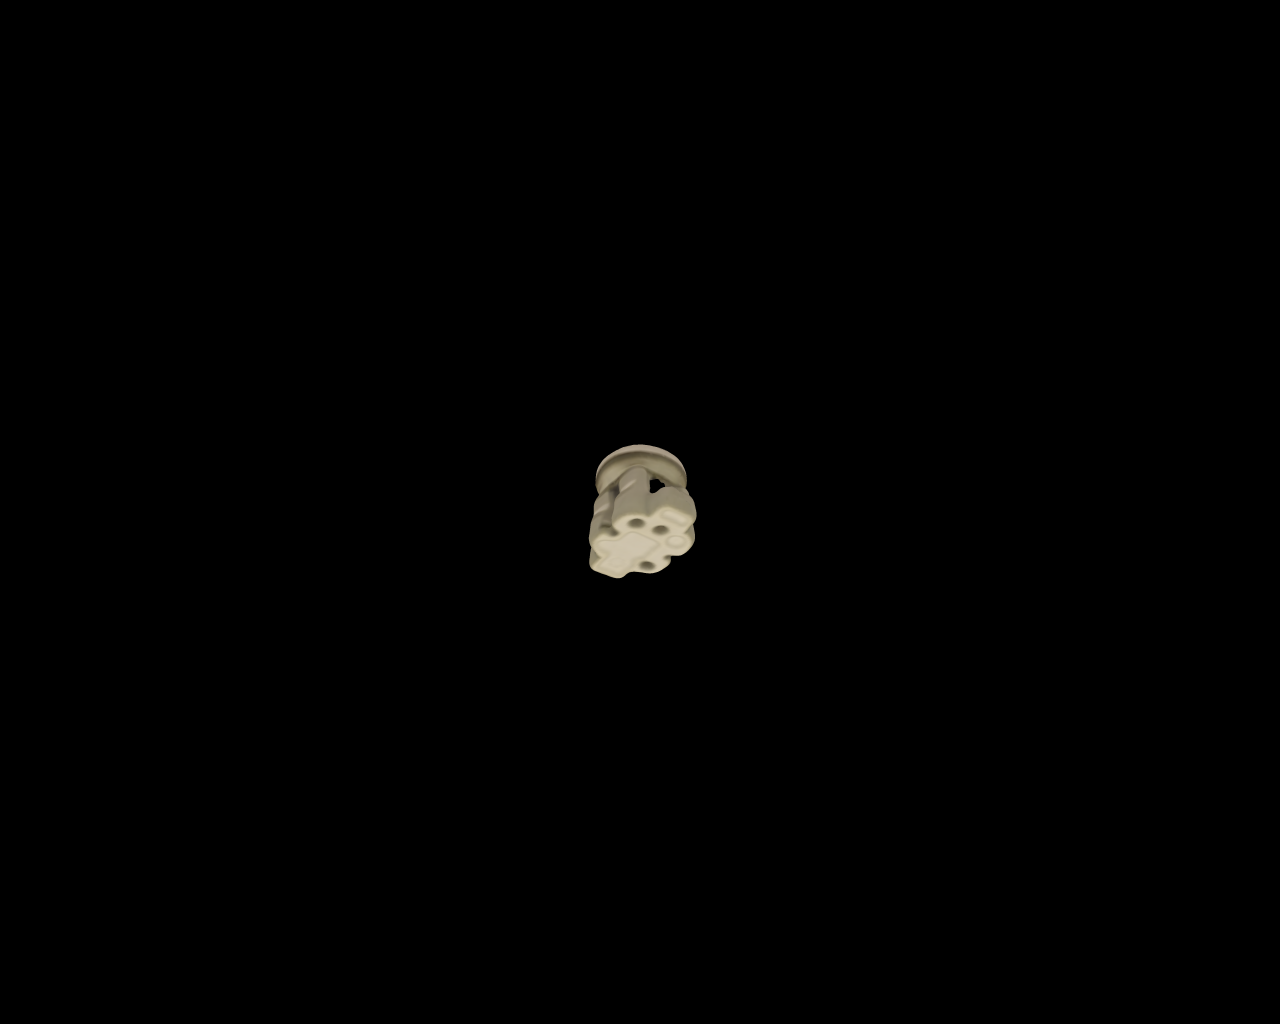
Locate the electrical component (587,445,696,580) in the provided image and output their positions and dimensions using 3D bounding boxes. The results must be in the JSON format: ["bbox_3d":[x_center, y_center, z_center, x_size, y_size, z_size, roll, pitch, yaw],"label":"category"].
[{"bbox_3d":[0.001,-0.003,0.650,0.058,0.057,0.078,25,-44,-28],"label":"electrical component"}]
